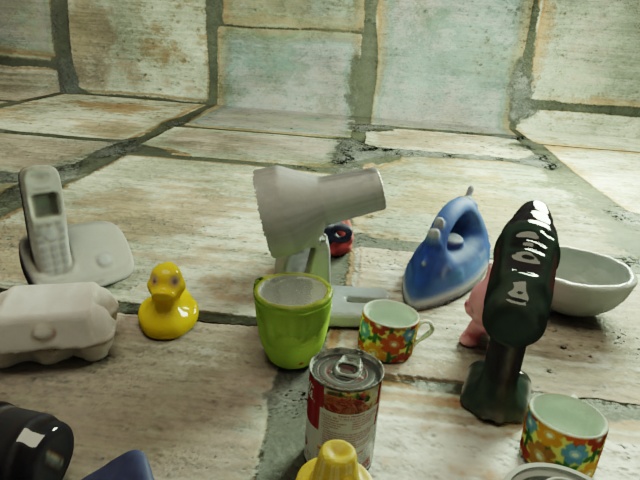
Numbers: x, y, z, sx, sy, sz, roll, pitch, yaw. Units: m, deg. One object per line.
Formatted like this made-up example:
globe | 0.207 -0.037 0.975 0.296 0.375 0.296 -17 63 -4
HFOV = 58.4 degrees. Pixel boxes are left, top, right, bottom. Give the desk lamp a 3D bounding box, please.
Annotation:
desk lamp | 0.007 0.003 0.782 0.203 0.214 0.118 2 21 -5

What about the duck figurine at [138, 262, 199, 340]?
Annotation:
duck figurine | -0.199 0.069 0.749 0.077 0.086 0.104 2 21 -5

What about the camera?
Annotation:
camera | -0.284 0.168 0.458 0.136 0.101 0.143 8 21 9

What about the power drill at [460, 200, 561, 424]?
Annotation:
power drill | 0.211 0.080 0.627 0.075 0.208 0.230 11 22 18

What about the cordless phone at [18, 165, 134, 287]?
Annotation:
cordless phone | -0.346 -0.017 0.808 0.093 0.185 0.148 22 27 38

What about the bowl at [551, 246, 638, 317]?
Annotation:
bowl | 0.383 0.070 0.871 0.167 0.075 0.167 4 21 -1

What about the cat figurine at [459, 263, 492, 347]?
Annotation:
cat figurine | 0.230 0.083 0.748 0.067 0.118 0.128 16 24 29

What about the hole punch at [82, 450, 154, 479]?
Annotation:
hole punch | -0.154 0.211 0.383 0.101 0.091 0.108 -6 23 -24

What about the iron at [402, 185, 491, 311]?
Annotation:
iron | 0.202 0.003 0.917 0.118 0.141 0.259 15 23 25

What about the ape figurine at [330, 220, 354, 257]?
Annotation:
ape figurine | 0.028 -0.019 1.010 0.077 0.092 0.076 23 28 40

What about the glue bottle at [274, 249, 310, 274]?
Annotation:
glue bottle | -0.027 -0.006 0.854 0.078 0.173 0.037 -9 25 -30

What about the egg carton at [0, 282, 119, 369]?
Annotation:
egg carton | -0.316 0.099 0.673 0.150 0.069 0.107 -2 22 -16

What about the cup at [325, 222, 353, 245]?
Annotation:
cup | -0.005 0.007 0.933 0.117 0.095 0.092 10 22 16
